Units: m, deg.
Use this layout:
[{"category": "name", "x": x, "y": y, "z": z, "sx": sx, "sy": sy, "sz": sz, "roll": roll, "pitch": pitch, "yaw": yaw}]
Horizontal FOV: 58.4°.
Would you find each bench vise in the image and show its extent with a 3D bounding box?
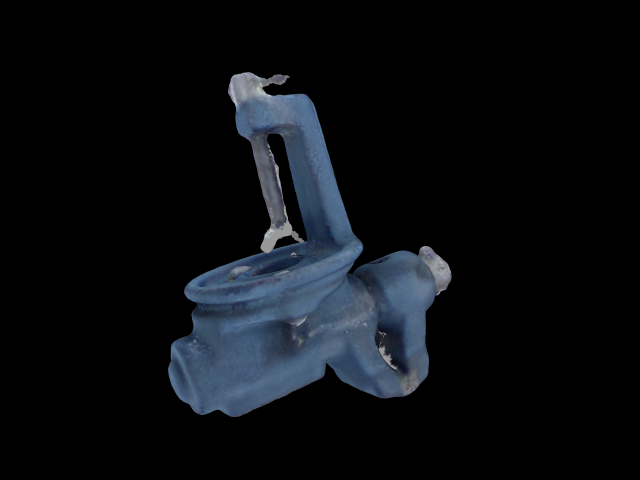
[{"category": "bench vise", "x": -0.005, "y": 0.001, "z": 0.408, "sx": 0.121, "sy": 0.220, "sz": 0.208, "roll": 0, "pitch": 0, "yaw": 44}]
